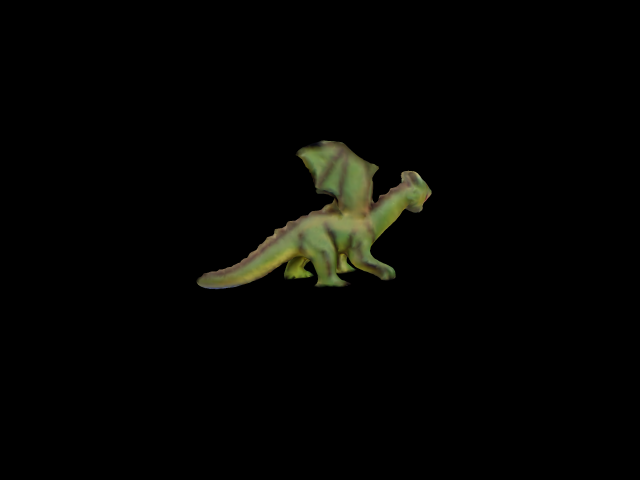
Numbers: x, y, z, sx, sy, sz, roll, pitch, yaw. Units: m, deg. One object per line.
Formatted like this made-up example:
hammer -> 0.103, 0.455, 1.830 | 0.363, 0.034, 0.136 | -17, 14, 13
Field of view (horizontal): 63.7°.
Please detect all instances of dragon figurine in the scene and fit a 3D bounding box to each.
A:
dragon figurine -> 0.003, -0.043, 0.850 | 0.411, 0.240, 0.123 | -4, 12, -16
